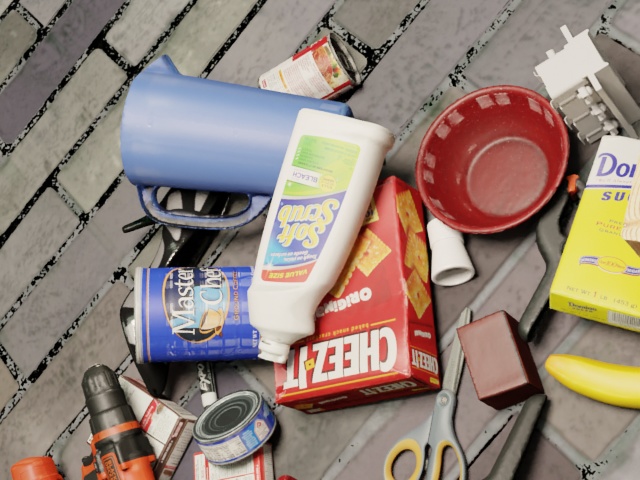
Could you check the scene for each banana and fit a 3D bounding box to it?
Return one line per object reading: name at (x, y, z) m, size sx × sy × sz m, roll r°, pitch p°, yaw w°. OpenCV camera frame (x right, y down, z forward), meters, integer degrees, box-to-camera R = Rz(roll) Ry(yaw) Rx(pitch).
banana at (0.302, 0.117, 0.949) m, size 0.198 × 0.037 × 0.069 m, roll -17°, pitch 83°, yaw 28°

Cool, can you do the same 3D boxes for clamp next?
clamp at (0.159, 0.240, 0.961) m, size 0.210 × 0.036 × 0.164 m, roll -22°, pitch 56°, yaw -2°
clamp at (0.239, 0.022, 1.023) m, size 0.120 × 0.039 × 0.171 m, roll -11°, pitch 60°, yaw 9°

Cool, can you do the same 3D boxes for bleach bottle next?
bleach bottle at (-0.007, 0.001, 1.066) m, size 0.103 × 0.068 × 0.251 m, roll 15°, pitch 88°, yaw 19°

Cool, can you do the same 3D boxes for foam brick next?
foam brick at (0.173, 0.116, 1.021) m, size 0.051 × 0.053 × 0.078 m, roll -26°, pitch 59°, yaw 20°

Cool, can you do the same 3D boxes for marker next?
marker at (-0.128, 0.157, 1.199) m, size 0.020 × 0.020 × 0.121 m, roll -23°, pitch 62°, yaw 21°

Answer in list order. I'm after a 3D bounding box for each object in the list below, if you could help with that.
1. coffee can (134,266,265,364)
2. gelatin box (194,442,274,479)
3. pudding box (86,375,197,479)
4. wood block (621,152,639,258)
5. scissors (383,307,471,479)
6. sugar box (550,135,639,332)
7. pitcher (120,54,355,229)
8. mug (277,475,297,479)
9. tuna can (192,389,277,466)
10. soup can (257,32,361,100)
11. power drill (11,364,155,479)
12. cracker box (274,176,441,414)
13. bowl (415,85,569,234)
coffee can at (-0.125, 0.079, 1.139) m, size 0.140 × 0.103 × 0.103 m, roll -1°, pitch 67°, yaw -7°
gelatin box at (-0.092, 0.258, 1.135) m, size 0.089 × 0.030 × 0.073 m, roll -17°, pitch 64°, yaw 26°
pudding box at (-0.202, 0.217, 1.209) m, size 0.114 × 0.039 × 0.090 m, roll 25°, pitch 88°, yaw 37°
wood block at (0.328, -0.004, 0.881) m, size 0.091 × 0.205 × 0.090 m, roll 9°, pitch 77°, yaw 34°
scissors at (0.107, 0.169, 1.061) m, size 0.096 × 0.016 × 0.202 m, roll -10°, pitch 67°, yaw 27°
sugar box at (0.280, -0.009, 0.979) m, size 0.093 × 0.048 × 0.176 m, roll 15°, pitch 69°, yaw 19°
pitcher at (-0.090, -0.100, 1.181) m, size 0.243 × 0.149 × 0.145 m, roll 8°, pitch 50°, yaw 10°
mug at (-0.041, 0.281, 1.048) m, size 0.081 × 0.117 × 0.093 m, roll -47°, pitch 34°, yaw 1°
tuna can at (-0.091, 0.197, 1.127) m, size 0.086 × 0.033 × 0.086 m, roll -24°, pitch 22°, yaw 10°
soup can at (-0.013, -0.185, 1.233) m, size 0.102 × 0.068 × 0.068 m, roll -28°, pitch 60°, yaw 19°
power drill at (-0.263, 0.249, 1.181) m, size 0.188 × 0.057 × 0.184 m, roll -31°, pitch 72°, yaw 34°
cracker box at (0.030, 0.059, 1.106) m, size 0.164 × 0.072 × 0.213 m, roll -17°, pitch 64°, yaw 31°
bowl at (0.181, -0.074, 1.085) m, size 0.162 × 0.055 × 0.162 m, roll -12°, pitch 66°, yaw 27°
